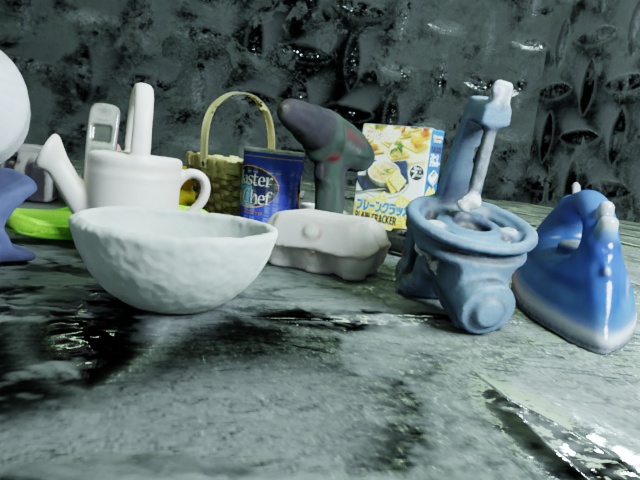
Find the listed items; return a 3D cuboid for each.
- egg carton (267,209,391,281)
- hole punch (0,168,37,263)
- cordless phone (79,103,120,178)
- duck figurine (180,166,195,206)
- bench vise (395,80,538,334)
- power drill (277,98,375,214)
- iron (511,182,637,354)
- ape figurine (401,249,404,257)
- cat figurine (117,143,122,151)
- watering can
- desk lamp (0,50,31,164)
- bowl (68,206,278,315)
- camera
[{"bbox_3d":[0.006,0.003,0.703,0.150,0.069,0.107,10,9,22],"label":"egg carton"},{"bbox_3d":[-0.335,-0.024,0.546,0.108,0.091,0.101,12,10,35],"label":"hole punch"},{"bbox_3d":[-0.336,-0.137,0.984,0.148,0.185,0.094,5,9,-11],"label":"cordless phone"},{"bbox_3d":[-0.289,-0.110,1.180,0.077,0.086,0.105,10,9,25],"label":"duck figurine"},{"bbox_3d":[0.125,-0.039,0.560,0.122,0.220,0.206,2,10,-27],"label":"bench vise"},{"bbox_3d":[0.005,-0.090,0.846,0.075,0.208,0.230,11,10,30],"label":"power drill"},{"bbox_3d":[0.275,0.013,0.593,0.118,0.141,0.259,8,9,12],"label":"iron"},{"bbox_3d":[0.138,0.005,0.710,0.078,0.092,0.076,3,9,-19],"label":"ape figurine"},{"bbox_3d":[-0.379,-0.126,1.108,0.128,0.118,0.067,-2,12,-44],"label":"cat figurine"},{"bbox_3d":[-0.210,-0.074,0.624,0.173,0.194,0.100,-1,11,-43],"label":"watering can"},{"bbox_3d":[-0.297,-0.067,0.443,0.118,0.213,0.202,3,9,-23],"label":"desk lamp"},{"bbox_3d":[-0.120,0.019,0.478,0.167,0.075,0.167,6,8,-1],"label":"bowl"},{"bbox_3d":[-0.555,-0.130,1.058,0.137,0.101,0.143,4,9,-17],"label":"camera"}]
